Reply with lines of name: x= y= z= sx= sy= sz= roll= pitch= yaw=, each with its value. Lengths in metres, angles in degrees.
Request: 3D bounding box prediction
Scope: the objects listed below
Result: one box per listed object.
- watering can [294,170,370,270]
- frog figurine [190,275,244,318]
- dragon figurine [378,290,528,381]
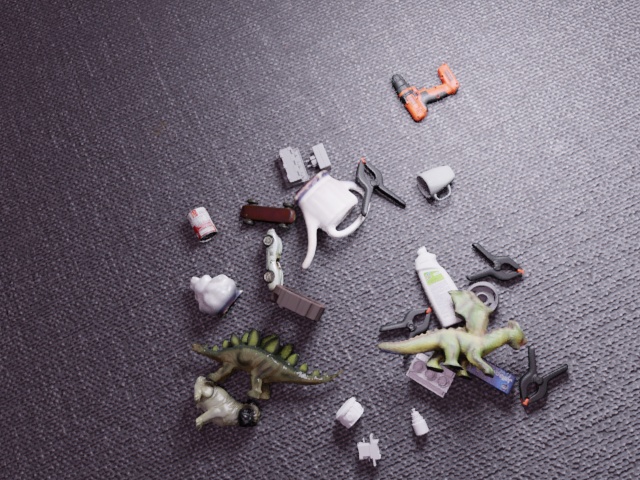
watering can: x=0.005 y=-0.083 z=1.644 sx=0.226 sy=0.102 sz=0.352 roll=42 pitch=68 yaw=11
frog figurine: x=-0.346 y=0.164 z=1.646 sx=0.159 sy=0.124 sz=0.136 roll=36 pitch=104 yaw=1
dragon figurine: x=0.392 y=0.262 z=1.489 sx=0.411 sy=0.120 sz=0.247 roll=15 pitch=68 yaw=8
